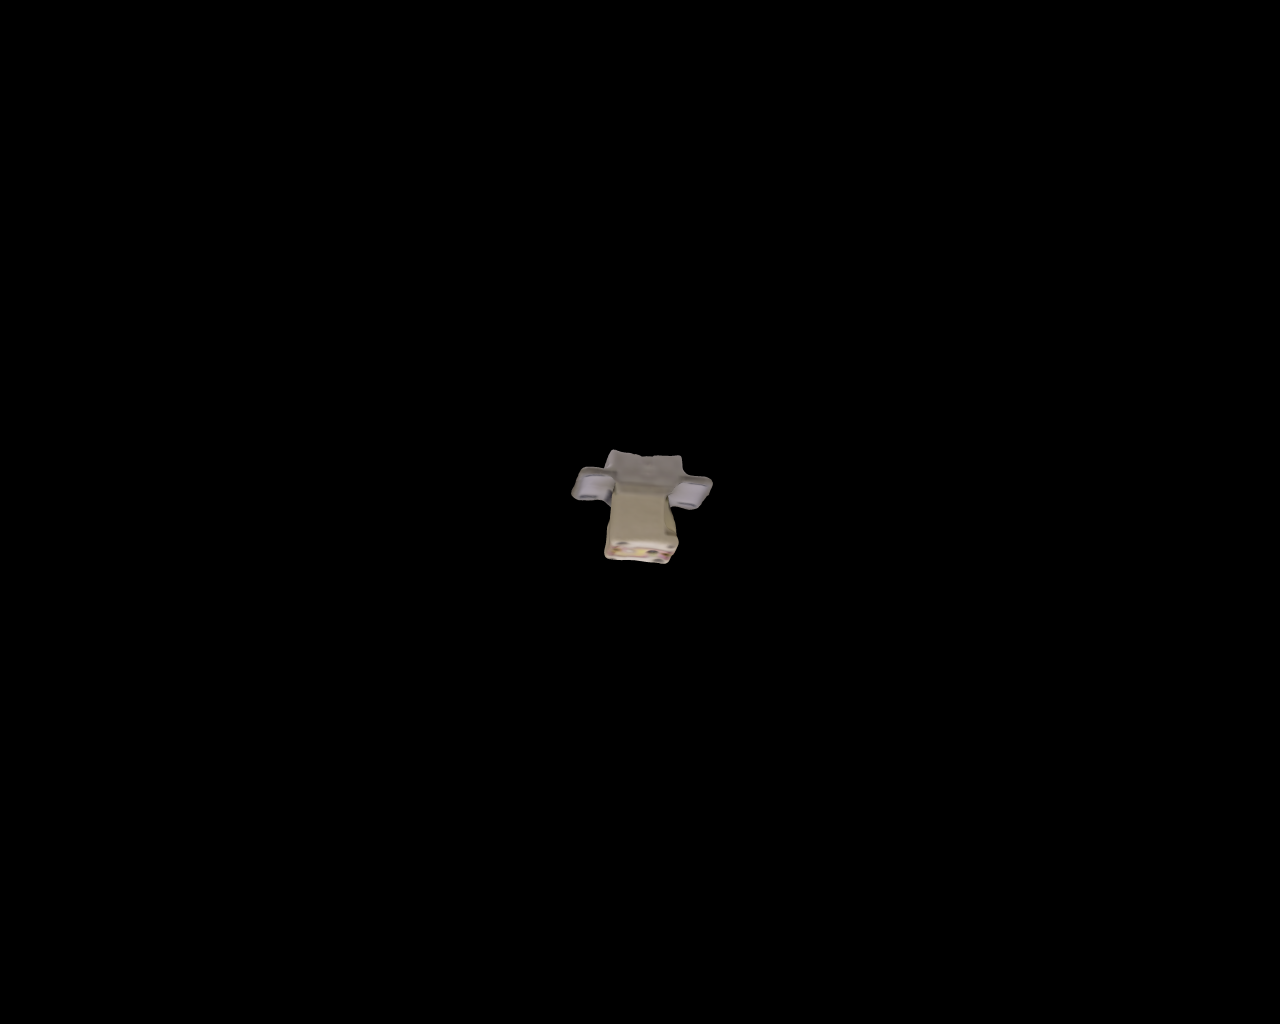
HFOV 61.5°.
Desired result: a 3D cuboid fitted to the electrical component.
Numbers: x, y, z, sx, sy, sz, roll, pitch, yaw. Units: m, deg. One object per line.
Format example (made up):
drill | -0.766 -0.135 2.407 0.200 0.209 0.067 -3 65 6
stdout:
electrical component | 0.001 -0.003 0.650 0.081 0.064 0.042 4 -24 -9
